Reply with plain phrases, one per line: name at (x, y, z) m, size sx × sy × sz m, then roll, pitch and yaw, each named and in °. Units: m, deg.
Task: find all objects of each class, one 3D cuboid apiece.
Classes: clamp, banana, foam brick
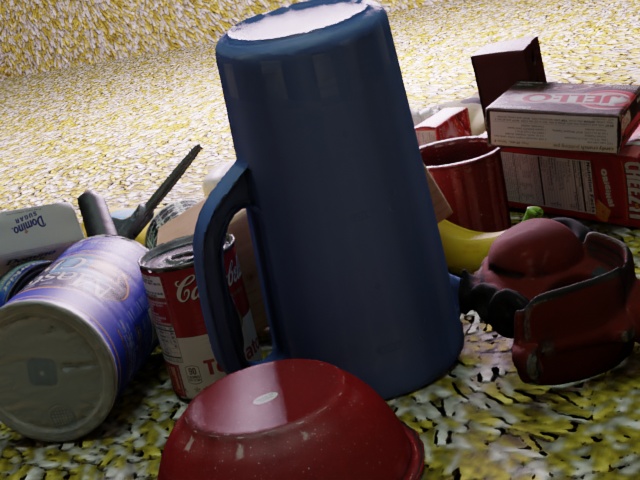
clamp at (-0.178, 0.024, 0.910) m, size 0.039 × 0.120 × 0.172 m, roll 4°, pitch 6°, yaw -42°
banana at (0.108, -0.007, 0.855) m, size 0.037 × 0.069 × 0.198 m, roll -8°, pitch 14°, yaw -36°
foam brick at (0.177, -0.142, 0.981) m, size 0.051 × 0.078 × 0.052 m, roll -5°, pitch 22°, yaw 30°

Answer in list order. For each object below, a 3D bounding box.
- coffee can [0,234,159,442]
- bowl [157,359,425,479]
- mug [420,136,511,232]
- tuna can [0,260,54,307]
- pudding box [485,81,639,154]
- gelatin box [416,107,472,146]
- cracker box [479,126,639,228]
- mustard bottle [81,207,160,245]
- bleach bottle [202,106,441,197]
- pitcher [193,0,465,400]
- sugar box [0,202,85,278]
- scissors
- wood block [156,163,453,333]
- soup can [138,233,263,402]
coffee can at (-0.172, 0.066, 0.767) m, size 0.103 × 0.103 × 0.140 m, roll -9°, pitch 17°, yaw 13°
bowl at (-0.025, 0.111, 0.599) m, size 0.162 × 0.055 × 0.162 m, roll -12°, pitch 17°, yaw 4°
mug at (0.125, -0.043, 0.941) m, size 0.093 × 0.081 × 0.117 m, roll -5°, pitch 19°, yaw 23°
tuna can at (-0.222, 0.059, 0.858) m, size 0.085 × 0.086 × 0.034 m, roll -26°, pitch 19°, yaw -39°
pudding box at (0.206, -0.104, 0.893) m, size 0.114 × 0.039 × 0.089 m, roll 4°, pitch 23°, yaw 27°
gelatin box at (0.124, -0.078, 1.041) m, size 0.030 × 0.089 × 0.073 m, roll 2°, pitch 22°, yaw 34°
cracker box at (0.268, -0.079, 0.971) m, size 0.163 × 0.072 × 0.214 m, roll -23°, pitch 20°, yaw -30°
mustard bottle at (-0.183, -0.002, 1.074) m, size 0.192 × 0.058 × 0.096 m, roll 3°, pitch 22°, yaw 42°
bleach bottle at (0.009, -0.082, 1.108) m, size 0.251 × 0.068 × 0.102 m, roll -19°, pitch 14°, yaw 16°
pitcher at (0.002, -0.022, 0.686) m, size 0.145 × 0.243 × 0.149 m, roll -3°, pitch 26°, yaw 22°
sugar box at (-0.278, 0.025, 0.926) m, size 0.093 × 0.048 × 0.177 m, roll -13°, pitch -18°, yaw -37°
scissors at (-0.167, -0.026, 0.967) m, size 0.016 × 0.202 × 0.096 m, roll 25°, pitch 22°, yaw -29°
wood block at (-0.015, -0.014, 0.814) m, size 0.206 × 0.090 × 0.091 m, roll -32°, pitch 22°, yaw 7°
soup can at (-0.081, 0.053, 0.743) m, size 0.068 × 0.102 × 0.068 m, roll -11°, pitch 17°, yaw 3°
